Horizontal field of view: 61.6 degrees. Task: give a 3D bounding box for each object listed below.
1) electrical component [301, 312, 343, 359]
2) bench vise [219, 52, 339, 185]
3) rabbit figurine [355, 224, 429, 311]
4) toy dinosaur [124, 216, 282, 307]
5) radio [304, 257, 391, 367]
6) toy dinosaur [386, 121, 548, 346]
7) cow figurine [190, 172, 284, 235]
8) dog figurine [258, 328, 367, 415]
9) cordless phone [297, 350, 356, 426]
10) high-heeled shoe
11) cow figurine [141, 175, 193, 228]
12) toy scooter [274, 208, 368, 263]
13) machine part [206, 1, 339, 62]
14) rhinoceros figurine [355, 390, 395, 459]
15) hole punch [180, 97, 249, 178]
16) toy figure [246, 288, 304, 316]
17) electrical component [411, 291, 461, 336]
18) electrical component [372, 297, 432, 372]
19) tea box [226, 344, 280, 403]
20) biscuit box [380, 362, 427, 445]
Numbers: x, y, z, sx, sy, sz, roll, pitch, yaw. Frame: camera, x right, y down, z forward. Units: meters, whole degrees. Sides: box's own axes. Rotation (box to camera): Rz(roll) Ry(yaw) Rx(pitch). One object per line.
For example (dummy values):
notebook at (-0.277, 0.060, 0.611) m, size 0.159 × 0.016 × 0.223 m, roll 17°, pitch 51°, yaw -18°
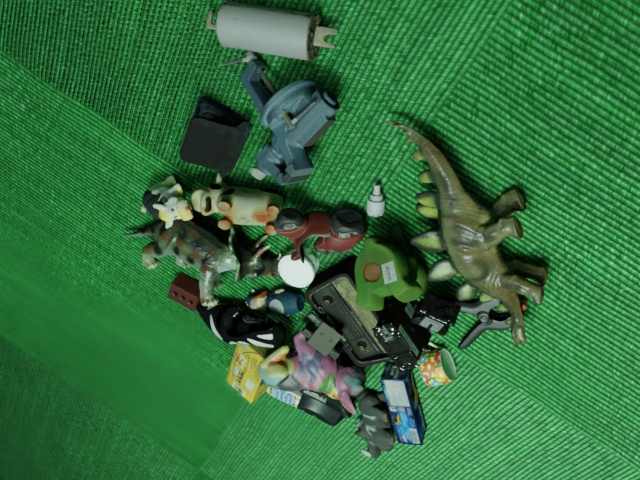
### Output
electrical component at (0.006, 0.205, 1.139) m, size 0.102 × 0.045 × 0.078 m, roll 31°, pitch 103°, yaw 3°
bench vise at (-0.078, -0.226, 0.967) m, size 0.240 × 0.129 × 0.223 m, roll 57°, pitch 137°, yaw 10°
rabbit figurine at (0.139, 0.059, 1.025) m, size 0.121 × 0.170 × 0.159 m, roll -32°, pitch 62°, yaw 29°
toy dinosaur at (-0.282, 0.008, 1.196) m, size 0.405 × 0.131 × 0.192 m, roll 25°, pitch 114°, yaw 13°
radio at (0.078, 0.158, 1.145) m, size 0.131 × 0.073 × 0.229 m, roll -26°, pitch 106°, yaw 34°
toy dinosaur at (0.263, -0.012, 0.947) m, size 0.199 × 0.105 × 0.470 m, roll -15°, pitch 106°, yaw 34°
cow figurine at (-0.169, -0.079, 1.099) m, size 0.195 × 0.127 × 0.085 m, roll 6°, pitch 122°, yaw 4°
dog figurine at (-0.007, 0.313, 1.192) m, size 0.219 × 0.191 × 0.108 m, roll 49°, pitch 167°, yaw 16°
cordless phone at (0.023, 0.330, 1.280) m, size 0.147 × 0.089 × 0.184 m, roll 19°, pitch 110°, yaw 28°
high-heeled shoe at (-0.189, 0.183, 1.220) m, size 0.249 × 0.086 × 0.145 m, roll 19°, pitch 156°, yaw 12°
cow figurine at (-0.324, -0.074, 1.125) m, size 0.167 × 0.098 × 0.068 m, roll 39°, pitch 152°, yaw 58°
toy scooter at (-0.002, -0.003, 1.067) m, size 0.184 × 0.075 × 0.135 m, roll 3°, pitch 137°, yaw -8°
machine part at (-0.086, -0.354, 0.911) m, size 0.243 × 0.079 × 0.079 m, roll 14°, pitch 123°, yaw 15°
rhinoceros figurine at (0.133, 0.450, 1.295) m, size 0.112 × 0.073 × 0.190 m, roll 2°, pitch 119°, yaw 21°
hole punch at (-0.207, -0.206, 1.060) m, size 0.116 × 0.092 × 0.142 m, roll 16°, pitch 127°, yaw -21°
toy figure at (-0.111, 0.142, 1.232) m, size 0.155 × 0.057 × 0.064 m, roll -4°, pitch 80°, yaw 28°
electrical component at (0.218, 0.147, 1.039) m, size 0.075 × 0.048 × 0.119 m, roll 25°, pitch 156°, yaw 4°
electrical component at (0.167, 0.179, 1.080) m, size 0.058 × 0.134 × 0.114 m, roll -24°, pitch 104°, yaw 32°
tea box at (-0.164, 0.309, 1.333) m, size 0.098 × 0.068 × 0.169 m, roll 37°, pitch 127°, yaw 19°
biscuit box at (0.194, 0.376, 1.231) m, size 0.059 × 0.063 × 0.202 m, roll -5°, pitch 117°, yaw 25°
